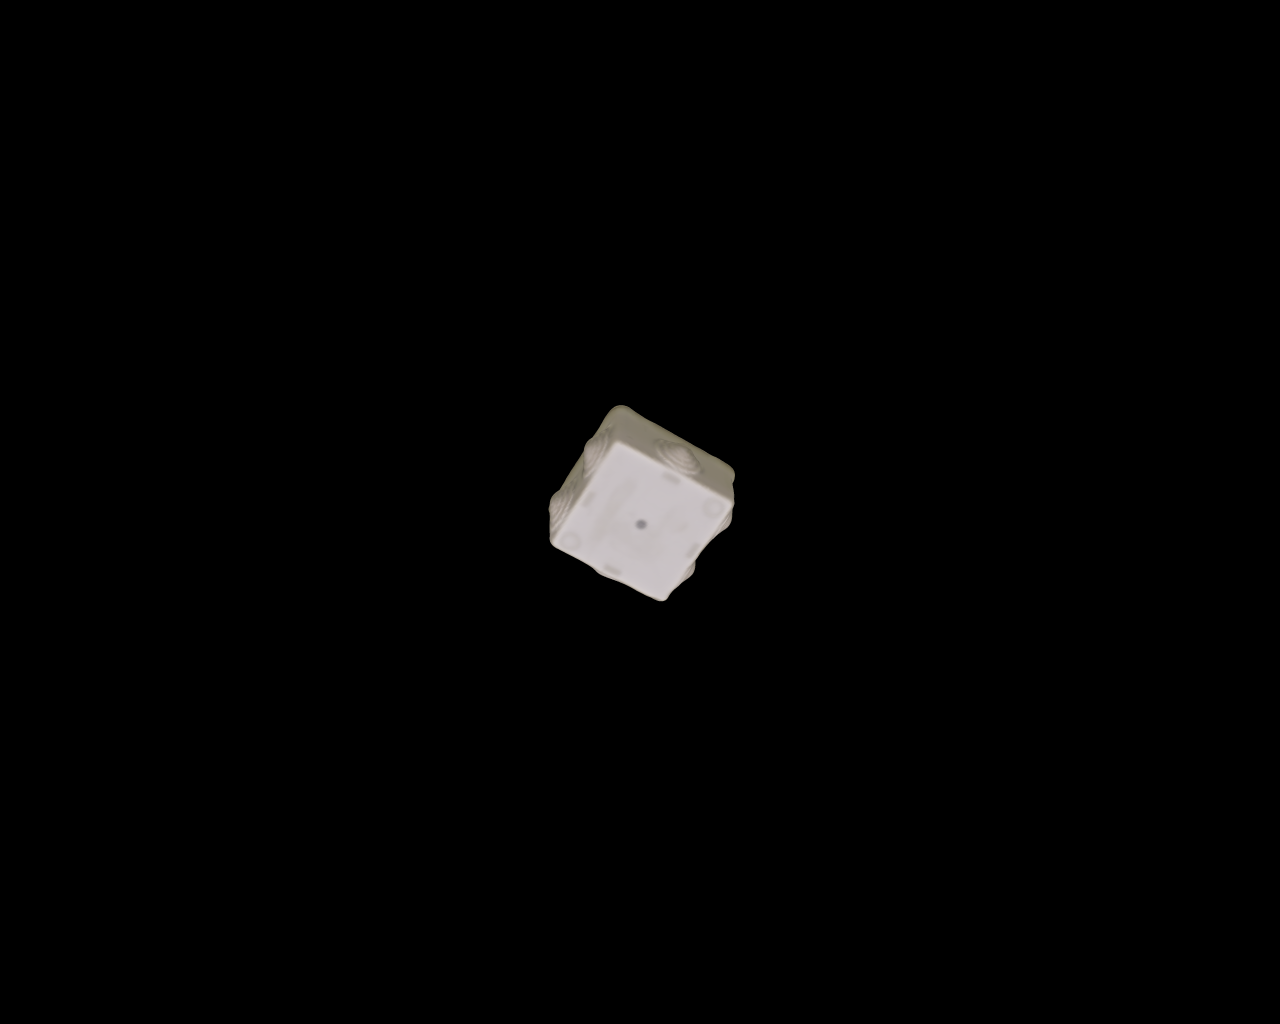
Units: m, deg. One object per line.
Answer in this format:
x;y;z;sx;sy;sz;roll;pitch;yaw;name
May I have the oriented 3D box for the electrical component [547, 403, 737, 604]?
0.001;-0.003;0.650;0.100;0.099;0.048;29;24;-14;electrical component
